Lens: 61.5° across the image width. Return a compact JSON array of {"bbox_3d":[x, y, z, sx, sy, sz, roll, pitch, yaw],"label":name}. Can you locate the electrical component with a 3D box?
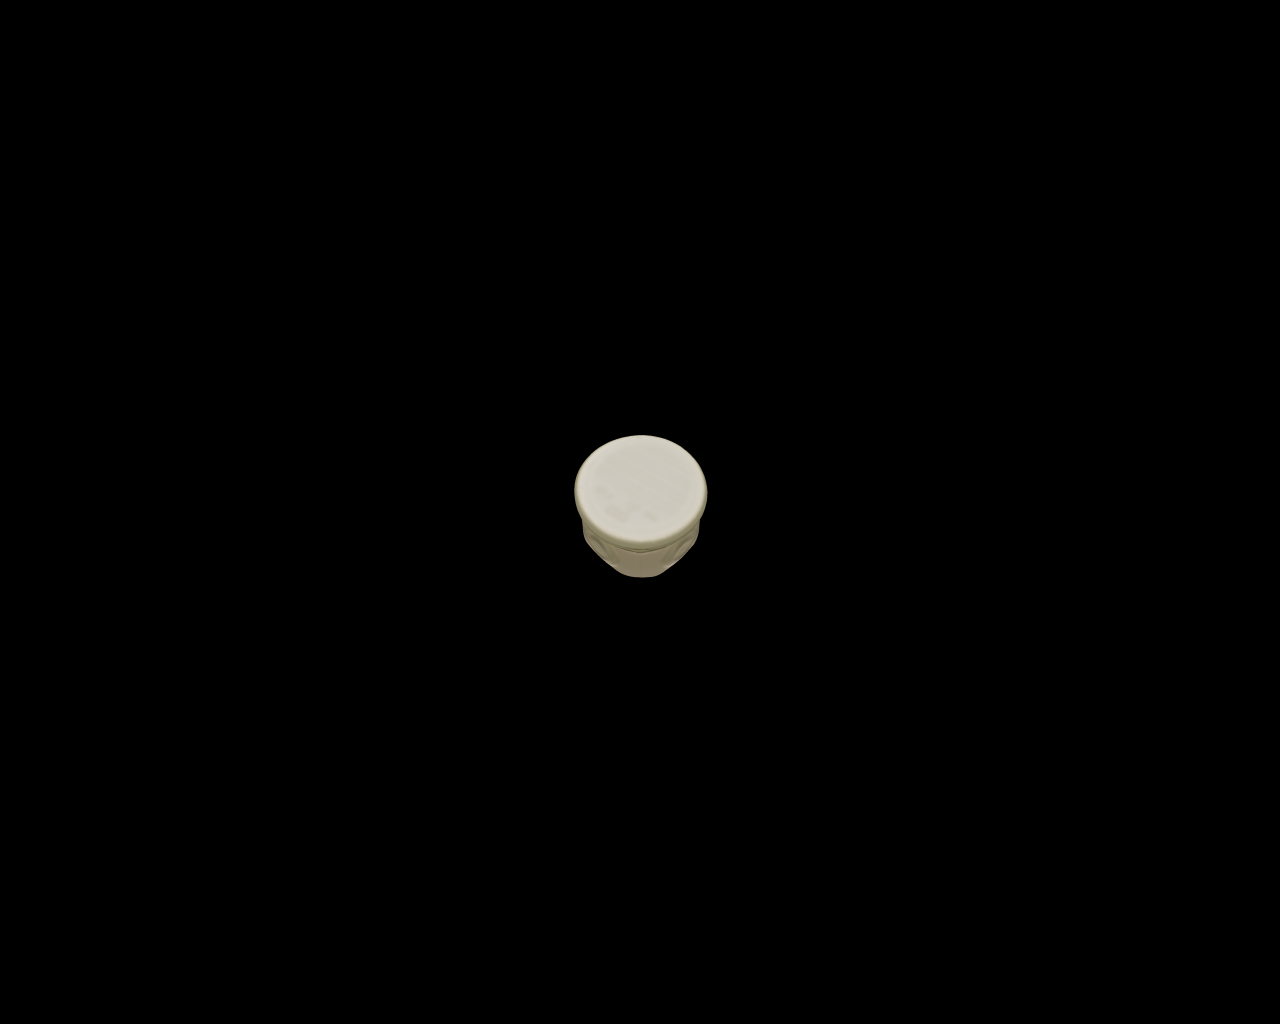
[{"bbox_3d":[0.001,-0.003,0.650,0.080,0.080,0.050,0,-32,0],"label":"electrical component"}]
